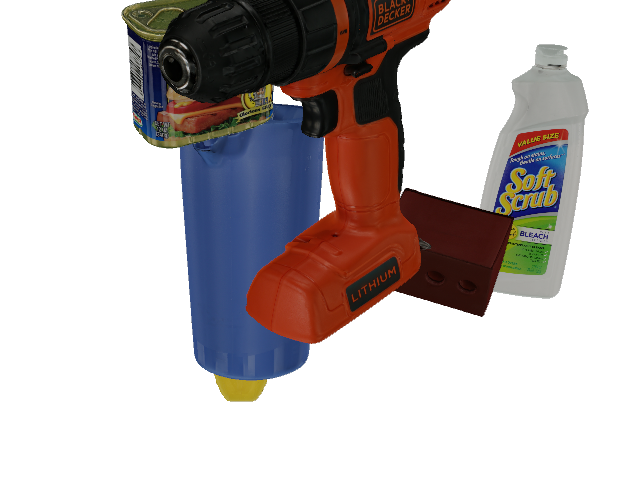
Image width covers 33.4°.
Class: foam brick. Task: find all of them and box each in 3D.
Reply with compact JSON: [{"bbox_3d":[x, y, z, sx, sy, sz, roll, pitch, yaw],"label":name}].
[{"bbox_3d":[0.084,0.008,0.722,0.078,0.053,0.051,16,49,13],"label":"foam brick"}]

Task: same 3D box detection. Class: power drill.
[{"bbox_3d":[-0.001,-0.046,0.518,0.057,0.188,0.184,26,39,33],"label":"power drill"}]

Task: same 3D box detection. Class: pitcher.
[{"bbox_3d":[-0.057,-0.005,0.978,0.149,0.243,0.145,-5,16,-20],"label":"pitcher"}]

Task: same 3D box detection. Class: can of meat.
[{"bbox_3d":[-0.079,-0.117,0.721,0.101,0.084,0.057,-17,39,-27],"label":"can of meat"}]

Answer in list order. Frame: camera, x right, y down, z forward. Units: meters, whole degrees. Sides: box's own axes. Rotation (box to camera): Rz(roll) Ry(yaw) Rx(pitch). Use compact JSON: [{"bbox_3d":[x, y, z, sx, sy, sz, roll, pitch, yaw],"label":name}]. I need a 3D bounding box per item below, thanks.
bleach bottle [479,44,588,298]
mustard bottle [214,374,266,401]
[{"bbox_3d":[0.210,-0.071,1.076,0.103,0.251,0.068,9,20,15],"label":"bleach bottle"},{"bbox_3d":[-0.084,0.083,1.156,0.058,0.096,0.191,-1,28,-3],"label":"mustard bottle"}]
